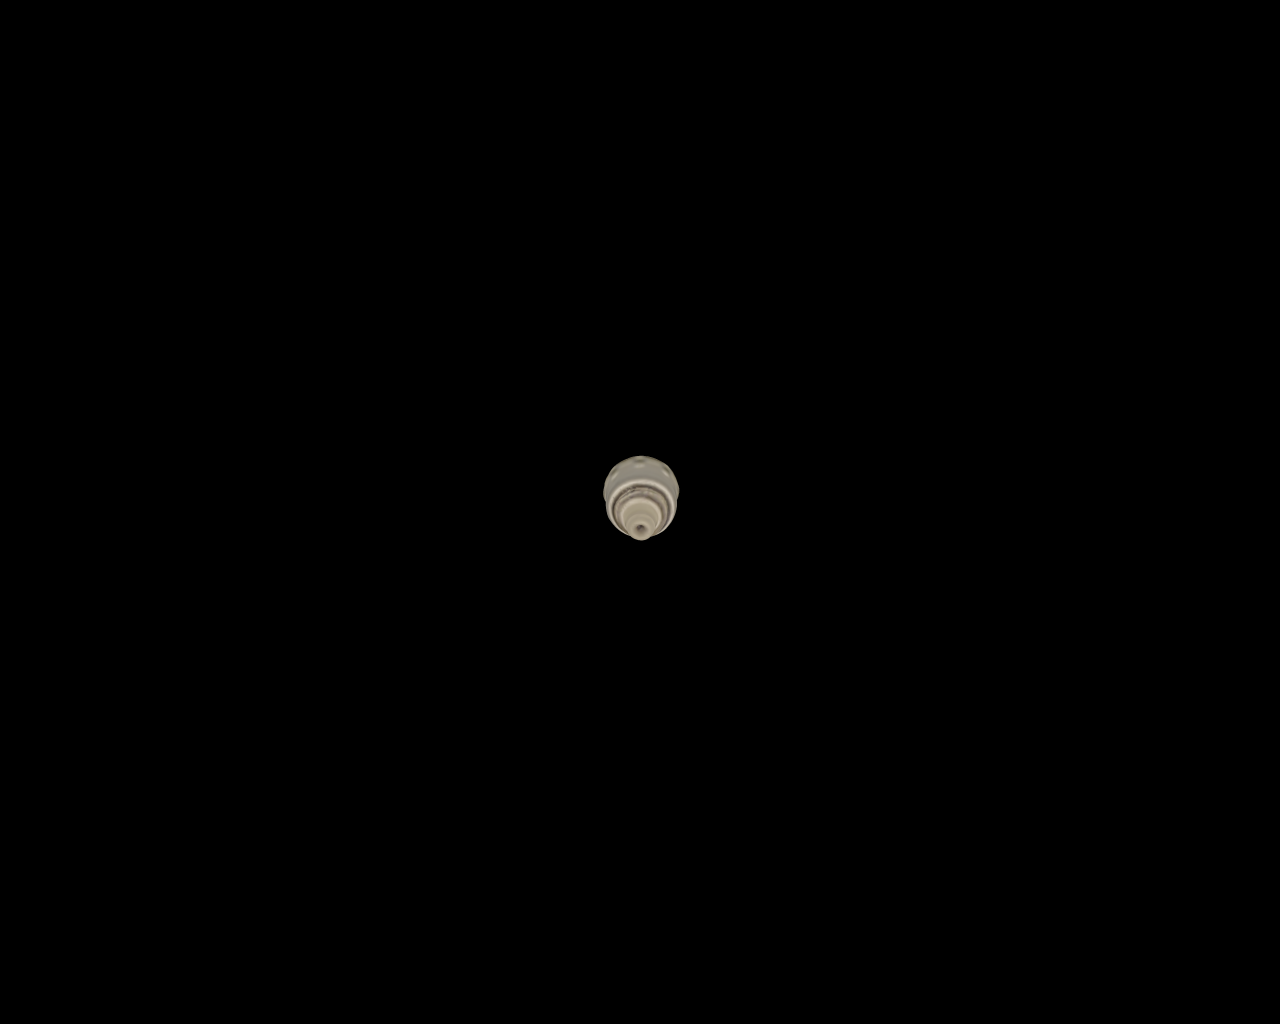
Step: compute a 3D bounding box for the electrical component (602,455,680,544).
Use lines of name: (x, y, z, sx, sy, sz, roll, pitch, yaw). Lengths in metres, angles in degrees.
electrical component: (0.001, -0.003, 0.650, 0.048, 0.048, 0.062, 0, 27, 0)
